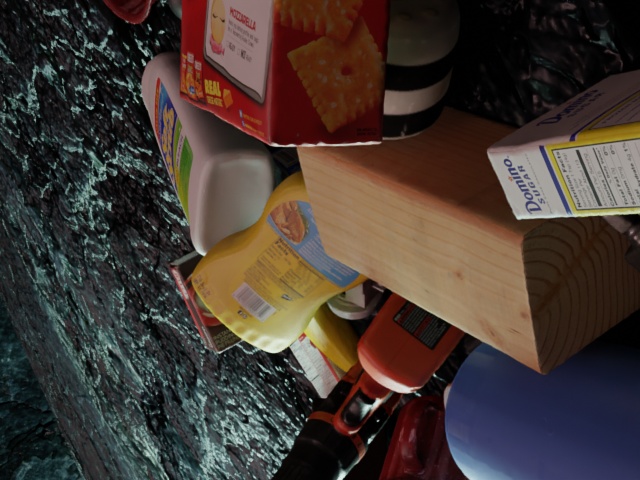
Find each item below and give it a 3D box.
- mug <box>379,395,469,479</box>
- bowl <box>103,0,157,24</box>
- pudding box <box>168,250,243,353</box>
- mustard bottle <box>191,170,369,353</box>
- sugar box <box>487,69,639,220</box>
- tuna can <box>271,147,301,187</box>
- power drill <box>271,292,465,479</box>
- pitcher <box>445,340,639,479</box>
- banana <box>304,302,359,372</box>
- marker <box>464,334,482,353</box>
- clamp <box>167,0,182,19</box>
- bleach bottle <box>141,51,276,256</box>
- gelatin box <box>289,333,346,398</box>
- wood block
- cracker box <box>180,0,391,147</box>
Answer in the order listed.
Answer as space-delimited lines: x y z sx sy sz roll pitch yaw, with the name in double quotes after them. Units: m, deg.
0.087 0.165 0.809 0.093 0.081 0.117 -2 139 31 "mug"
-0.162 -0.267 0.893 0.162 0.055 0.162 45 152 32 "bowl"
-0.070 0.038 0.982 0.039 0.113 0.090 6 122 66 "pudding box"
-0.005 0.001 0.798 0.096 0.058 0.192 43 122 -9 "mustard bottle"
0.161 -0.047 0.452 0.048 0.093 0.176 64 157 -9 "sugar box"
-0.021 -0.037 0.896 0.086 0.033 0.086 45 152 31 "tuna can"
0.036 0.111 0.791 0.057 0.184 0.188 36 144 5 "power drill"
0.171 0.130 0.578 0.145 0.149 0.243 58 162 -19 "pitcher"
-0.002 0.056 0.927 0.070 0.037 0.197 16 149 47 "banana"
0.126 0.055 0.726 0.020 0.020 0.121 56 156 10 "marker"
-0.076 -0.174 0.799 0.210 0.036 0.164 62 -165 -59 "clamp"
-0.110 -0.091 0.932 0.251 0.068 0.103 -125 36 -51 "bleach bottle"
0.004 0.109 1.018 0.089 0.030 0.073 58 158 9 "gelatin box"
0.085 -0.015 0.641 0.206 0.090 0.090 29 141 51 "wood block"
-0.020 -0.168 0.568 0.164 0.072 0.214 -146 56 -63 "cracker box"
